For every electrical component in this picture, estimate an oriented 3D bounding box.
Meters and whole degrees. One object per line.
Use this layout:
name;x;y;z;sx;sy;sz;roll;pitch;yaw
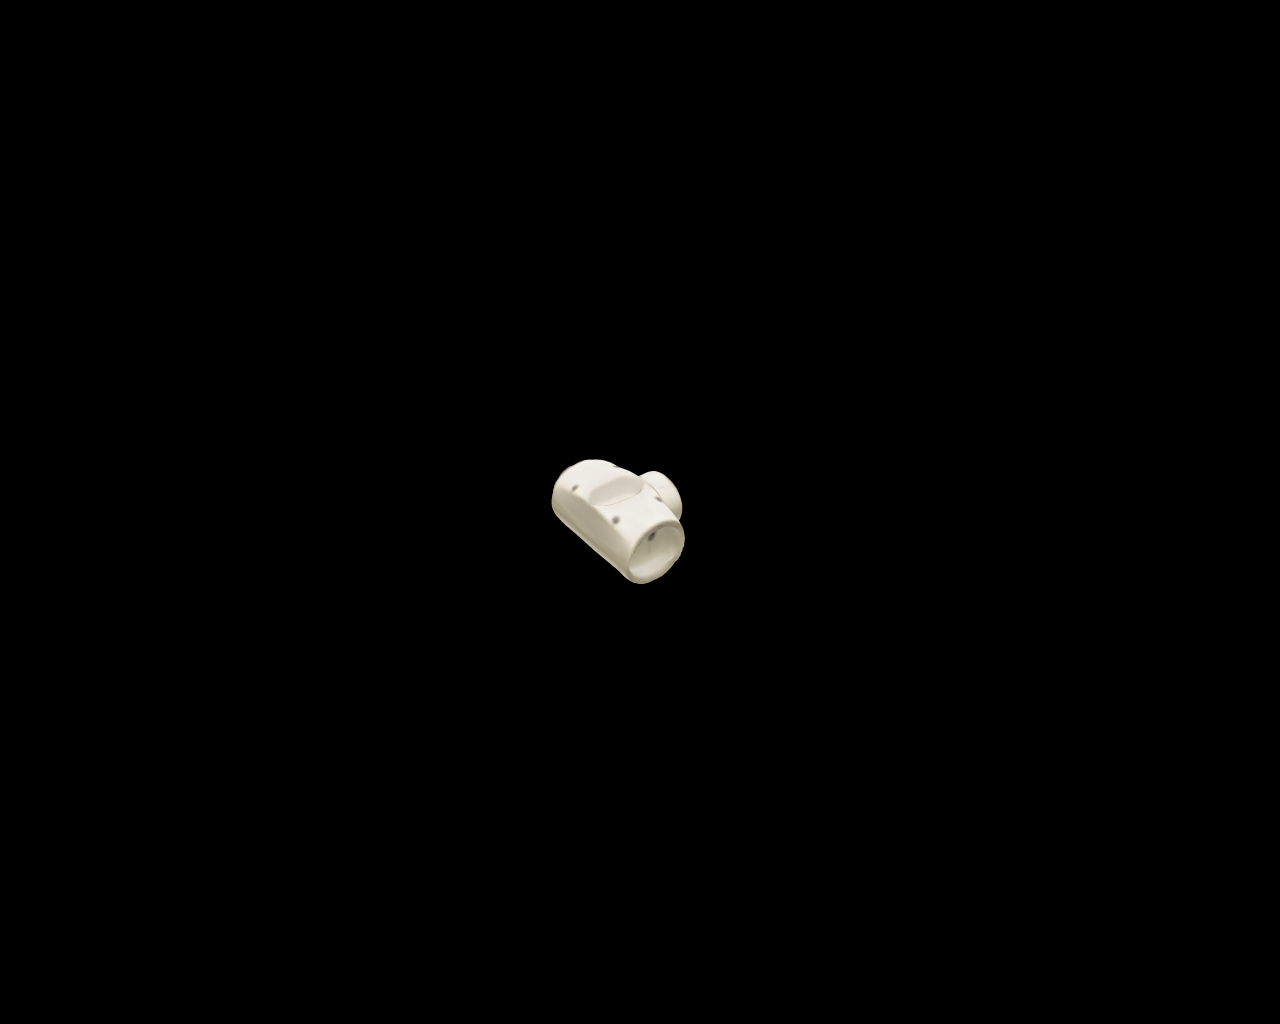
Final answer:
electrical component;0.001;-0.003;0.650;0.079;0.043;0.077;-25;45;-28
